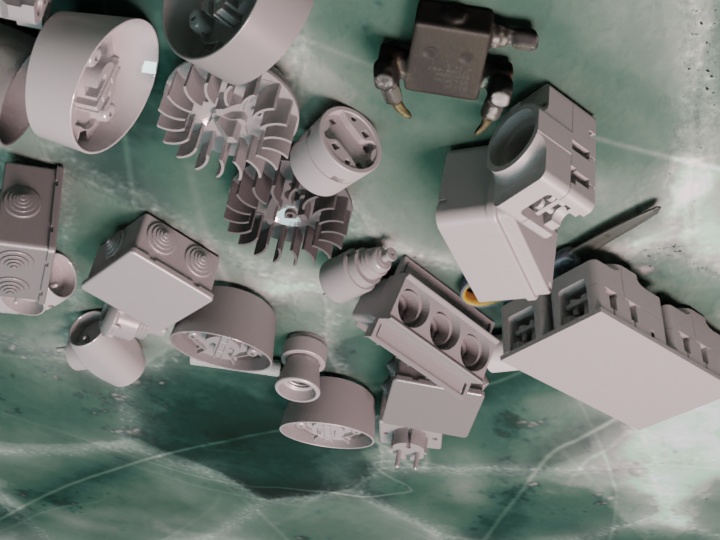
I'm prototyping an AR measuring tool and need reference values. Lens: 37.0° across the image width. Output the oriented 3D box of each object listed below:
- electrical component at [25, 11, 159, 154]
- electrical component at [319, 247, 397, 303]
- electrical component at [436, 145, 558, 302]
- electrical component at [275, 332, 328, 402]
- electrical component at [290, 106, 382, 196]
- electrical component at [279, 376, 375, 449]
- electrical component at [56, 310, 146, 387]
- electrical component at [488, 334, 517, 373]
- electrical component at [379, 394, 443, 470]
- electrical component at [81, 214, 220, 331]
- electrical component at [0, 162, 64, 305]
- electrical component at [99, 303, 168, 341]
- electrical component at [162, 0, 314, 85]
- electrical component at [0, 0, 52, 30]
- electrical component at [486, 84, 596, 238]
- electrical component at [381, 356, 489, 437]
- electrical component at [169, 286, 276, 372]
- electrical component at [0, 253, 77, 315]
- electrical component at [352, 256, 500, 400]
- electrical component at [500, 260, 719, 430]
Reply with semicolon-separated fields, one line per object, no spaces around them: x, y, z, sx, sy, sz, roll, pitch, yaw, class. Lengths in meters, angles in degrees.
-0.188;-0.131;0.749;0.064;0.099;0.099;13;144;6;electrical component
0.000;0.000;0.924;0.040;0.040;0.078;35;137;-30;electrical component
0.107;-0.035;0.821;0.057;0.078;0.113;-6;141;25;electrical component
-0.057;0.095;1.052;0.045;0.055;0.045;6;143;5;electrical component
-0.020;-0.087;0.802;0.055;0.055;0.047;29;143;-24;electrical component
-0.032;0.155;1.119;0.099;0.064;0.099;6;143;5;electrical component
-0.271;0.082;1.094;0.079;0.044;0.077;-8;140;22;electrical component
0.147;0.075;0.990;0.065;0.044;0.044;-9;140;31;electrical component
0.052;0.171;1.109;0.066;0.076;0.047;6;143;6;electrical component
-0.186;0.002;0.964;0.100;0.048;0.100;34;138;-29;electrical component
-0.281;-0.031;0.901;0.048;0.099;0.099;8;146;-18;electrical component
-0.217;0.048;1.037;0.062;0.048;0.048;20;143;-24;electrical component
-0.077;-0.169;0.673;0.099;0.099;0.064;-24;138;37;electrical component
-0.235;-0.197;0.702;0.057;0.058;0.078;10;144;-5;electrical component
0.126;-0.078;0.748;0.056;0.089;0.050;30;139;-25;electrical component
0.072;0.116;1.056;0.100;0.048;0.099;10;144;-1;electrical component
-0.127;0.061;1.016;0.099;0.064;0.099;6;144;5;electrical component
-0.319;0.003;0.999;0.077;0.044;0.079;-13;138;27;electrical component
0.057;0.053;0.960;0.121;0.078;0.063;36;158;-31;electrical component
0.222;0.065;0.925;0.186;0.060;0.105;27;138;-32;electrical component
